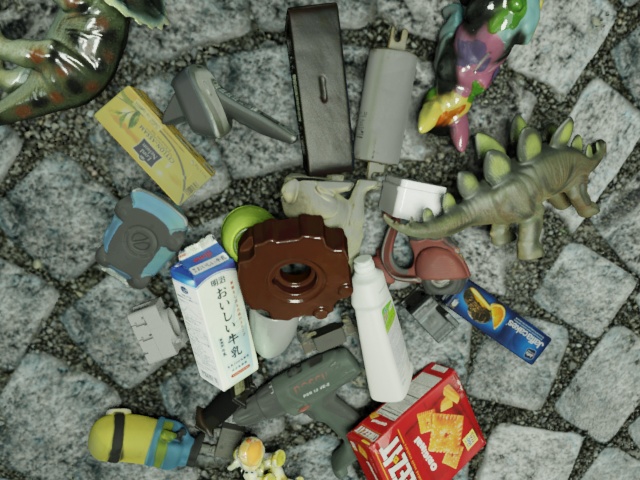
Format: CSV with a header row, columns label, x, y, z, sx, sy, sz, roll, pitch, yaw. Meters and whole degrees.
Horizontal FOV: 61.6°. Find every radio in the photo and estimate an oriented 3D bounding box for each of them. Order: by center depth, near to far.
label,x,y,z,sx,sy,sz,roll,pitch,yaw
radio,-0.002,-0.214,0.791,0.073,0.131,0.229,-7,103,-5

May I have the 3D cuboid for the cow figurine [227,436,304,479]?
label,x,y,z,sx,sy,sz,roll,pitch,yaw
cow figurine,-0.105,0.388,0.916,0.098,0.068,0.167,-5,126,38

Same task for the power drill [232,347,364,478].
label,x,y,z,sx,sy,sz,roll,pitch,yaw
power drill,-0.006,0.306,0.930,0.232,0.086,0.207,-36,96,0

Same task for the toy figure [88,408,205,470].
label,x,y,z,sx,sy,sz,roll,pitch,yaw
toy figure,-0.287,0.332,0.888,0.180,0.089,0.082,19,93,-7

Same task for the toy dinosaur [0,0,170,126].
label,x,y,z,sx,sy,sz,roll,pitch,yaw
toy dinosaur,-0.346,-0.272,0.751,0.192,0.131,0.404,29,103,-11

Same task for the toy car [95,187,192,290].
label,x,y,z,sx,sy,sz,roll,pitch,yaw
toy car,-0.260,-0.008,0.815,0.109,0.103,0.161,34,112,-7

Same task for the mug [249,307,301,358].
label,x,y,z,sx,sy,sz,roll,pitch,yaw
mug,-0.071,0.134,0.882,0.081,0.109,0.107,35,129,26

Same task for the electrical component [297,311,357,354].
label,x,y,z,sx,sy,sz,roll,pitch,yaw
electrical component,0.014,0.153,0.895,0.102,0.078,0.045,-21,96,-1

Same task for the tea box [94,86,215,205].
label,x,y,z,sx,sy,sz,roll,pitch,yaw
tea box,-0.238,-0.139,0.795,0.068,0.098,0.169,-42,102,2

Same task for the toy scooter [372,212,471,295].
label,x,y,z,sx,sy,sz,roll,pitch,yaw
toy scooter,0.151,0.020,0.874,0.184,0.075,0.135,0,89,21

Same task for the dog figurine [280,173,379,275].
label,x,y,z,sx,sy,sz,roll,pitch,yaw
dog figurine,0.002,-0.002,0.820,0.172,0.121,0.190,-2,103,-33

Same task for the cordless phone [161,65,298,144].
label,x,y,z,sx,sy,sz,roll,pitch,yaw
cordless phone,-0.120,-0.175,0.775,0.184,0.147,0.088,24,105,-8

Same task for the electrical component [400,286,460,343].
label,x,y,z,sx,sy,sz,roll,pitch,yaw
electrical component,0.187,0.128,0.890,0.048,0.119,0.074,-44,105,3

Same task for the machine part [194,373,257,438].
label,x,y,z,sx,sy,sz,roll,pitch,yaw
machine part,-0.157,0.267,0.904,0.039,0.084,0.139,32,106,-36

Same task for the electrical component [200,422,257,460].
label,x,y,z,sx,sy,sz,roll,pitch,yaw
electrical component,-0.159,0.355,0.943,0.094,0.021,0.063,14,100,-10

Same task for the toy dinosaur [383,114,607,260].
label,x,y,z,sx,sy,sz,roll,pitch,yaw
toy dinosaur,0.295,-0.077,0.820,0.471,0.105,0.198,-29,113,-24

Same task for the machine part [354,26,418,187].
label,x,y,z,sx,sy,sz,roll,pitch,yaw
machine part,0.099,-0.204,0.833,0.079,0.079,0.243,8,101,-9

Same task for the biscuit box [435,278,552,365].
label,x,y,z,sx,sy,sz,roll,pitch,yaw
biscuit box,0.302,0.135,0.934,0.202,0.059,0.063,34,95,-12

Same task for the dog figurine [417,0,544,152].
label,x,y,z,sx,sy,sz,roll,pitch,yaw
dog figurine,0.221,-0.247,0.794,0.108,0.191,0.219,20,83,-17

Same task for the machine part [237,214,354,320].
label,x,y,z,sx,sy,sz,roll,pitch,yaw
machine part,-0.036,0.044,0.776,0.179,0.056,0.179,-2,129,-2
